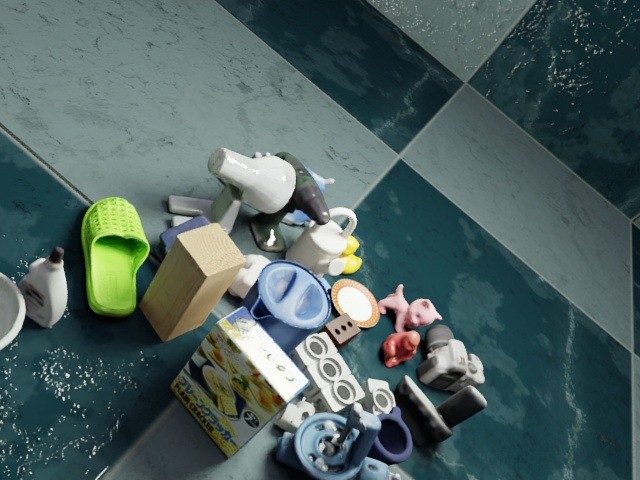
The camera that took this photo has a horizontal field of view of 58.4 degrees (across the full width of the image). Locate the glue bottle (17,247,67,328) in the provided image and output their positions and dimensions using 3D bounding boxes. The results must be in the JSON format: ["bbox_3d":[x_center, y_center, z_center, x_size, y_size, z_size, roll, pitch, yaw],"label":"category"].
[{"bbox_3d":[-0.419,0.064,0.878,0.078,0.173,0.037,37,38,-3],"label":"glue bottle"}]

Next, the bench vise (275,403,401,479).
[{"bbox_3d":[0.056,0.342,0.951,0.208,0.219,0.121,19,43,-24],"label":"bench vise"}]

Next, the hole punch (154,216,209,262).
[{"bbox_3d":[-0.255,0.020,1.119,0.101,0.091,0.108,-18,65,-47],"label":"hole punch"}]

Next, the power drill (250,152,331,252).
[{"bbox_3d":[-0.070,-0.071,1.262,0.076,0.208,0.229,2,52,-38],"label":"power drill"}]

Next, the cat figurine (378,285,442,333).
[{"bbox_3d":[0.215,0.160,1.338,0.127,0.117,0.067,48,39,11],"label":"cat figurine"}]

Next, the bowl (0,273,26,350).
[{"bbox_3d":[-0.522,0.116,0.823,0.168,0.074,0.167,22,41,-21],"label":"bowl"}]

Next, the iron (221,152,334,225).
[{"bbox_3d":[-0.099,-0.143,1.363,0.259,0.141,0.118,24,41,-19],"label":"iron"}]

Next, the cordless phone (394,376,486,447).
[{"bbox_3d":[0.238,0.317,1.149,0.147,0.184,0.094,48,39,11],"label":"cordless phone"}]

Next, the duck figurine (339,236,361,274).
[{"bbox_3d":[0.060,0.028,1.369,0.105,0.086,0.077,29,39,-13],"label":"duck figurine"}]

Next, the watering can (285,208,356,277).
[{"bbox_3d":[0.014,0.005,1.267,0.101,0.193,0.172,-9,59,-43],"label":"watering can"}]

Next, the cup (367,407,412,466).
[{"bbox_3d":[0.112,0.372,1.067,0.092,0.094,0.118,34,39,-7],"label":"cup"}]

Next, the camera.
[{"bbox_3d":[0.301,0.266,1.318,0.143,0.100,0.136,20,42,-22],"label":"camera"}]

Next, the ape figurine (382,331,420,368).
[{"bbox_3d":[0.184,0.233,1.263,0.078,0.092,0.076,24,41,-18],"label":"ape figurine"}]

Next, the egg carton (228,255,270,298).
[{"bbox_3d":[-0.114,0.099,1.172,0.150,0.069,0.107,34,39,-6],"label":"egg carton"}]

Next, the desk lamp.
[{"bbox_3d":[-0.182,-0.098,1.194,0.204,0.213,0.117,6,49,-35],"label":"desk lamp"}]
